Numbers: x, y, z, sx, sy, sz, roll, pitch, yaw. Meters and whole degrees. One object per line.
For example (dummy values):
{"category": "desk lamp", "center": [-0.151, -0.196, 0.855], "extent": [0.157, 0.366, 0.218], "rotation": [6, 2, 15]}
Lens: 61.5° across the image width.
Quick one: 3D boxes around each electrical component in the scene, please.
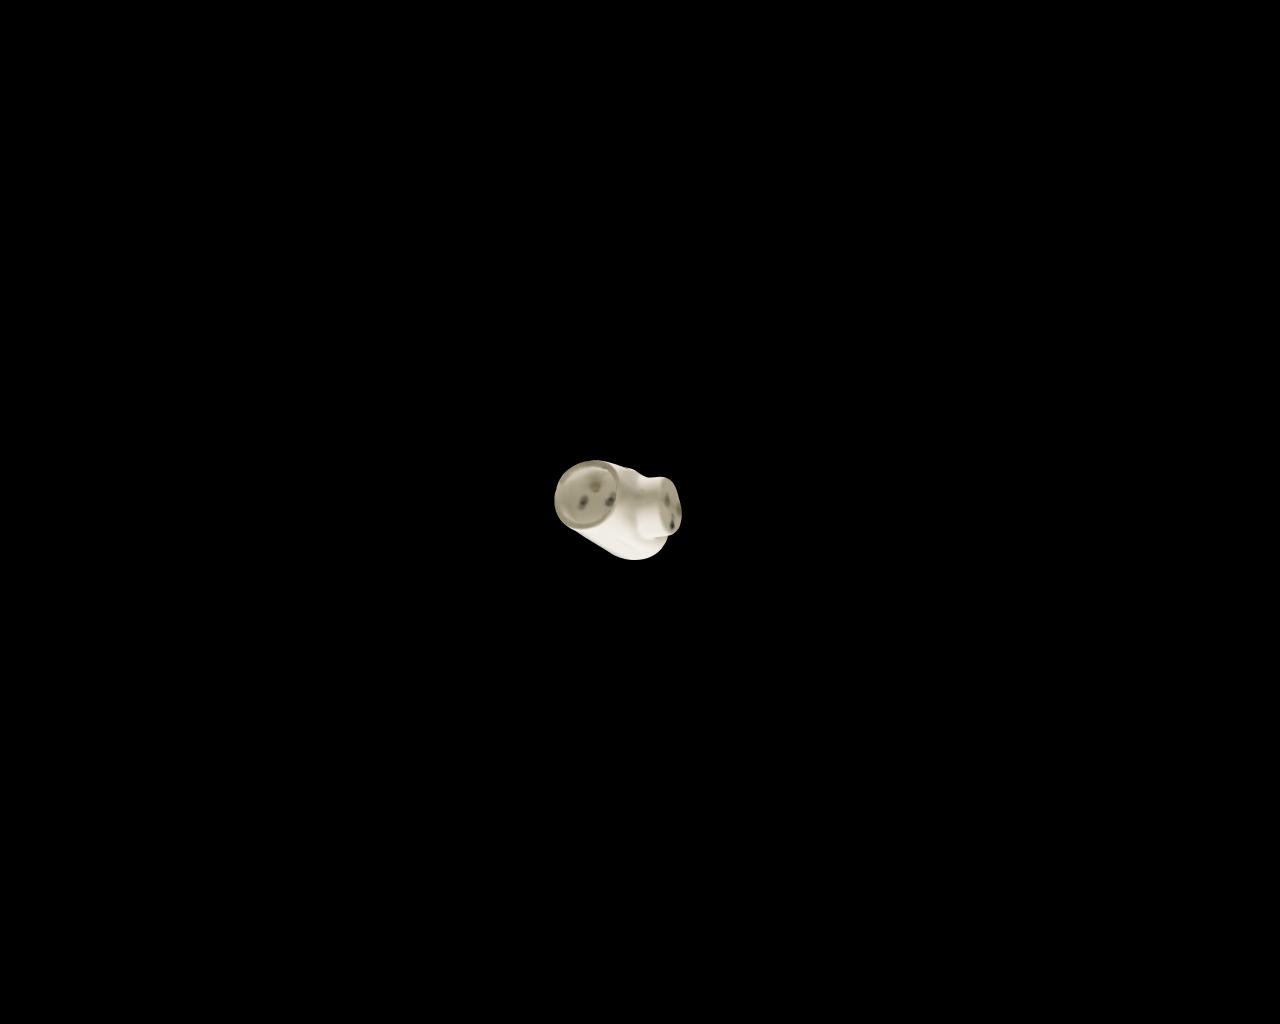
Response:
{"category": "electrical component", "center": [0.001, -0.003, 0.650], "extent": [0.079, 0.043, 0.077], "rotation": [-8, -20, 22]}
